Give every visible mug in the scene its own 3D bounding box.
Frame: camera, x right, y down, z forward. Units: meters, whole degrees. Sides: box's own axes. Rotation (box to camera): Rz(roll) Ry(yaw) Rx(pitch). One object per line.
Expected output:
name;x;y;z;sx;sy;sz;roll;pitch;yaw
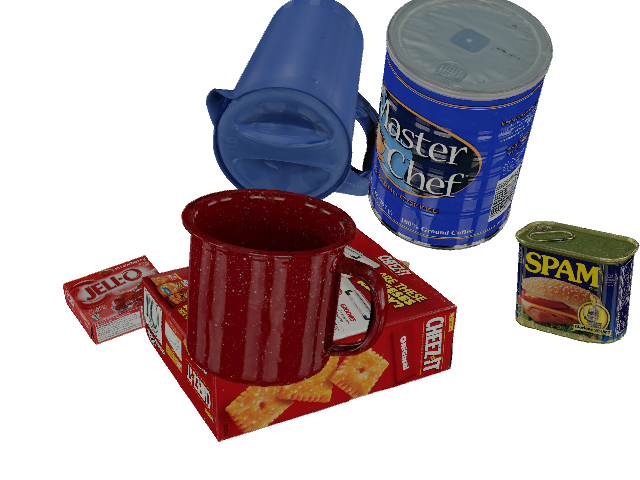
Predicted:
mug;-0.019;0.028;0.575;0.117;0.081;0.093;13;23;16

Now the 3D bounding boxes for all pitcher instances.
pitcher;-0.012;-0.148;1.090;0.145;0.149;0.242;-8;35;16

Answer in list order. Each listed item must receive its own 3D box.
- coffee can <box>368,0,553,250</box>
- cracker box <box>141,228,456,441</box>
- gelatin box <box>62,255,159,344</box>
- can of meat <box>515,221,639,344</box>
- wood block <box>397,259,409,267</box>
coffee can;0.088;-0.078;0.706;0.102;0.103;0.140;0;-42;-4
cracker box;-0.021;0.071;0.889;0.213;0.072;0.164;-13;30;-25
gelatin box;-0.192;0.056;1.023;0.089;0.030;0.073;-19;39;-25
can of meat;0.221;0.037;0.935;0.102;0.084;0.057;14;27;34
wood block;-0.017;0.058;1.179;0.206;0.091;0.090;12;23;18
